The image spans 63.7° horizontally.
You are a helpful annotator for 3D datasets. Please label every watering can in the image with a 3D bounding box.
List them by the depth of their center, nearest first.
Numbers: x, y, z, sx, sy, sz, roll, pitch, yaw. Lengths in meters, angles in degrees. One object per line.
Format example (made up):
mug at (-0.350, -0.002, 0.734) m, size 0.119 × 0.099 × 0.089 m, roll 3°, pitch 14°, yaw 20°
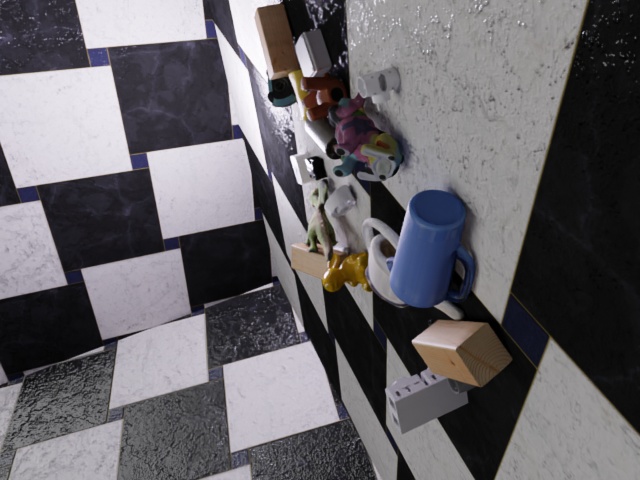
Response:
watering can at (0.208, 0.097, 1.263) m, size 0.353 × 0.105 × 0.219 m, roll 52°, pitch 161°, yaw 28°

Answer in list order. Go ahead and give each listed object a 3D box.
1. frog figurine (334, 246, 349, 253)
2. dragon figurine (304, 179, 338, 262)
frog figurine at (0.069, 0.077, 1.885) m, size 0.156 × 0.122 × 0.140 m, roll -55°, pitch 35°, yaw 29°
dragon figurine at (0.005, -0.089, 1.776) m, size 0.414 × 0.122 × 0.240 m, roll -126°, pitch 33°, yaw -74°
